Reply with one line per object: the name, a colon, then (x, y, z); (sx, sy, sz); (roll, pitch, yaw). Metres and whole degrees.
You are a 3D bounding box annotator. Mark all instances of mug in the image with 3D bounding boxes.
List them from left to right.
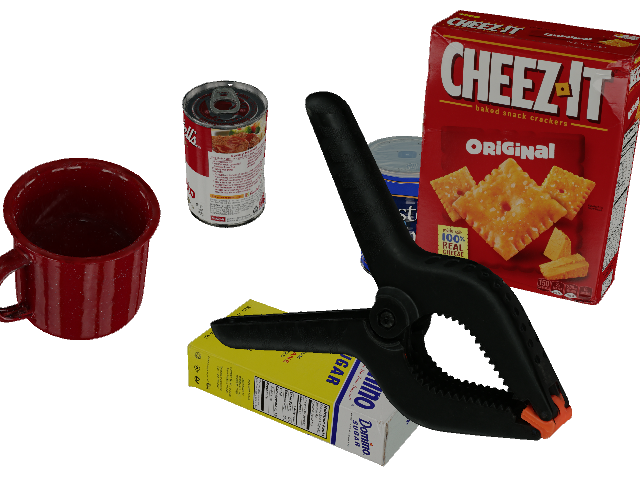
mug: (-0.158, 0.014, 0.664); (0.093, 0.082, 0.117); (37, 48, 23)

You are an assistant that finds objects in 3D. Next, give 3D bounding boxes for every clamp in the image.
clamp: (0.042, 0.027, 0.564); (0.210, 0.165, 0.036); (28, 24, 25)

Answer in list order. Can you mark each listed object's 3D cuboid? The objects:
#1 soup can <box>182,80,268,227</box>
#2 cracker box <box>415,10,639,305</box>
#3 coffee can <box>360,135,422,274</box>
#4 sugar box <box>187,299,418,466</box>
soup can: (-0.077, -0.070, 0.874); (0.068, 0.102, 0.068); (2, 40, -2)
cracker box: (0.167, -0.067, 0.874); (0.164, 0.214, 0.072); (14, 28, 24)
coffee can: (0.098, -0.036, 1.228); (0.103, 0.140, 0.103); (0, 28, 0)
sugar box: (-0.006, 0.105, 0.827); (0.176, 0.048, 0.093); (15, 29, 26)
